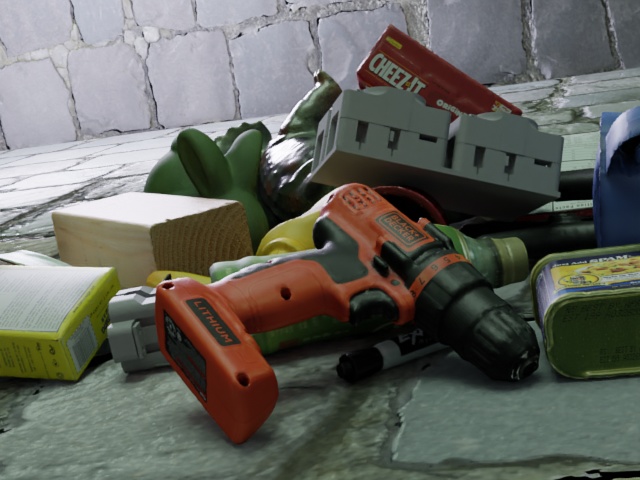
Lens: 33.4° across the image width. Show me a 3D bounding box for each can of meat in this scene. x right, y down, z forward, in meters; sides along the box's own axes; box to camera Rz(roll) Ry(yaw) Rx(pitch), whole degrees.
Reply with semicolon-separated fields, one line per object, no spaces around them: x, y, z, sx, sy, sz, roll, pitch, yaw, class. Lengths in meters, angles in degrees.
0.179;0.041;0.633;0.102;0.057;0.084;-7;13;10;can of meat

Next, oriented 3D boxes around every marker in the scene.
0.061;0.067;0.686;0.120;0.020;0.020;-15;13;-33;marker

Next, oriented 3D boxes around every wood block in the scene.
-0.150;0.012;0.942;0.090;0.090;0.206;-17;14;-33;wood block

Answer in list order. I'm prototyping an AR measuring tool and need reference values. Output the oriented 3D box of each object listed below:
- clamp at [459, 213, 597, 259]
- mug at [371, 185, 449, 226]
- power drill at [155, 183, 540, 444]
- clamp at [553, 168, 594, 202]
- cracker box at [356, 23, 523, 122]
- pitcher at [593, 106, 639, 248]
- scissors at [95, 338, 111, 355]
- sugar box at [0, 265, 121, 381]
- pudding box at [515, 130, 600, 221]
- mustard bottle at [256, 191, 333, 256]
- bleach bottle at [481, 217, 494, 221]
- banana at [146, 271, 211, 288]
0.197;-0.002;0.879;0.171;0.039;0.120;-6;12;11;clamp
0.071;0.005;0.851;0.117;0.093;0.081;25;12;8;mug
0.011;0.048;0.633;0.187;0.057;0.185;-21;43;-29;power drill
0.290;-0.059;0.874;0.164;0.036;0.210;-28;20;-14;clamp
0.126;-0.133;1.160;0.164;0.072;0.213;35;-2;9;cracker box
0.302;-0.030;0.695;0.243;0.145;0.149;-2;13;18;pitcher
-0.224;0.083;0.832;0.201;0.016;0.096;-10;10;-5;scissors
-0.245;0.059;0.797;0.176;0.048;0.093;-1;31;18;sugar box
0.223;-0.051;0.992;0.090;0.039;0.113;-5;45;14;pudding box
-0.006;0.002;0.934;0.096;0.058;0.191;-34;0;25;mustard bottle
0.256;-0.063;1.092;0.251;0.068;0.102;-11;8;-1;bleach bottle
-0.033;0.034;0.811;0.198;0.069;0.037;-16;-21;5;banana
